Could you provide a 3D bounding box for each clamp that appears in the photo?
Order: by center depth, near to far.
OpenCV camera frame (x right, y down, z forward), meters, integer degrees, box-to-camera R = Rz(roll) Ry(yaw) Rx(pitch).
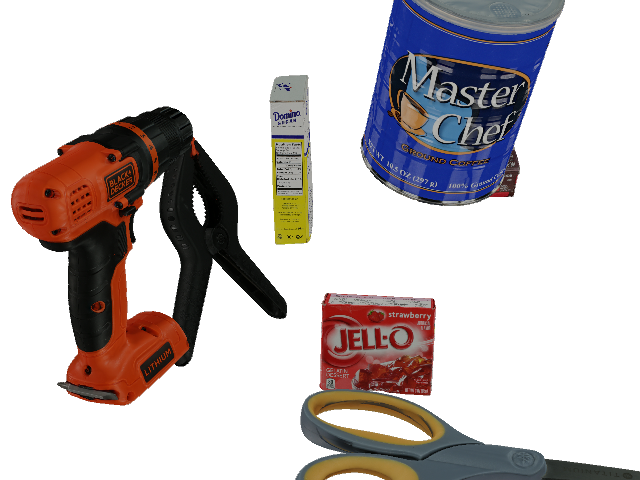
[{"bbox_3d":[-0.102,0.004,1.036,0.036,0.210,0.164,-9,1,37],"label":"clamp"}]

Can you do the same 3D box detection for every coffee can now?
[{"bbox_3d":[0.088,-0.108,0.694,0.102,0.140,0.103,6,42,-6],"label":"coffee can"}]

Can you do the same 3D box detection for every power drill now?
[{"bbox_3d":[-0.142,0.008,0.772,0.057,0.188,0.184,7,26,26],"label":"power drill"}]

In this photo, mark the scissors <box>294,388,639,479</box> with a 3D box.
[{"bbox_3d":[0.076,0.110,0.469,0.202,0.016,0.096,14,32,22],"label":"scissors"}]

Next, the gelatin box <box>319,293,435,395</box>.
[{"bbox_3d":[0.045,0.082,0.840,0.089,0.073,0.030,3,15,5],"label":"gelatin box"}]

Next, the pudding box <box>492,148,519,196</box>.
[{"bbox_3d":[0.121,-0.086,0.948,0.090,0.039,0.113,-1,44,-4],"label":"pudding box"}]

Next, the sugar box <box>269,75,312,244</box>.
[{"bbox_3d":[-0.034,-0.093,1.229,0.048,0.176,0.093,-2,26,3],"label":"sugar box"}]
